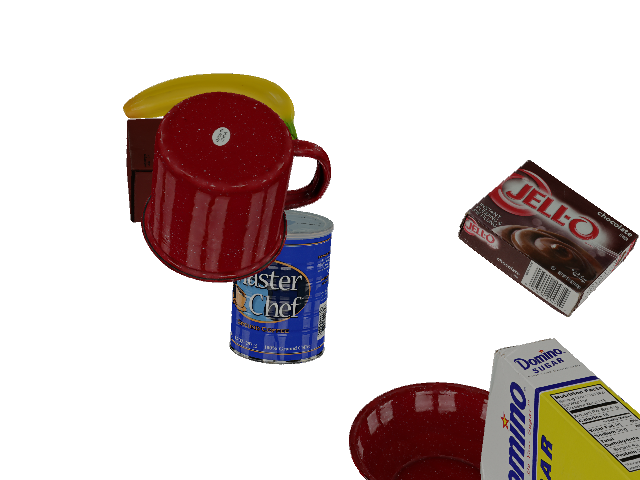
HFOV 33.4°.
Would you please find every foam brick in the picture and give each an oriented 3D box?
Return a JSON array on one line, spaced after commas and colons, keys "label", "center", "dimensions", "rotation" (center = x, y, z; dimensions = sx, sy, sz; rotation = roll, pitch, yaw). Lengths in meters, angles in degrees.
[{"label": "foam brick", "center": [-0.130, -0.058, 0.866], "dimensions": [0.053, 0.051, 0.078], "rotation": [-1, 38, -11]}]

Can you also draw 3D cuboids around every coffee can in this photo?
[{"label": "coffee can", "center": [-0.042, 0.046, 1.122], "dimensions": [0.103, 0.140, 0.103], "rotation": [3, 15, -1]}]

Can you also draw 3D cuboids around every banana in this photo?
[{"label": "banana", "center": [-0.107, -0.146, 1.108], "dimensions": [0.198, 0.037, 0.069], "rotation": [9, 46, 19]}]

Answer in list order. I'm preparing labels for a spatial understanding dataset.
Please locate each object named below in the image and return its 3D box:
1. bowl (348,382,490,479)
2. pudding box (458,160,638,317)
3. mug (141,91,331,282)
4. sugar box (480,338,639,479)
[{"label": "bowl", "center": [0.103, 0.185, 0.869], "dimensions": [0.162, 0.055, 0.162], "rotation": [1, 30, -1]}, {"label": "pudding box", "center": [0.182, -0.003, 0.855], "dimensions": [0.113, 0.039, 0.089], "rotation": [39, 55, 19]}, {"label": "mug", "center": [-0.049, -0.036, 0.651], "dimensions": [0.117, 0.093, 0.082], "rotation": [-5, -37, -15]}, {"label": "sugar box", "center": [0.141, 0.131, 0.520], "dimensions": [0.048, 0.093, 0.176], "rotation": [-9, 27, -23]}]
